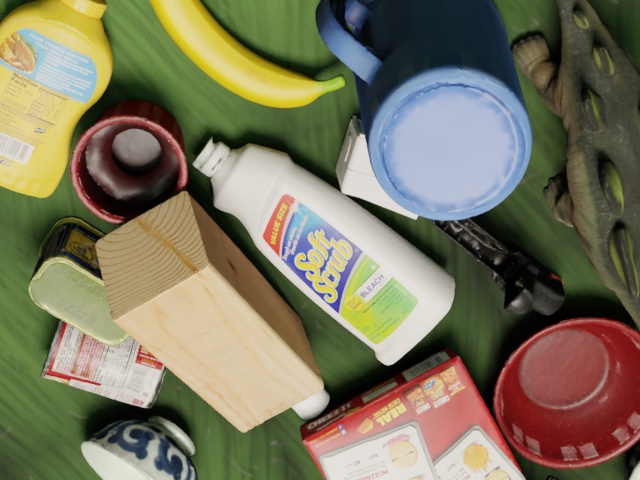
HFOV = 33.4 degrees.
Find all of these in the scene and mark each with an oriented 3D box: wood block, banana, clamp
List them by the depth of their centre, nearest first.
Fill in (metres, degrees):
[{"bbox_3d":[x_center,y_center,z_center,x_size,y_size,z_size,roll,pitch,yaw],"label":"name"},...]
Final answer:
[{"bbox_3d":[-0.075,-0.164,0.875,0.197,0.037,0.070,33,111,-15],"label":"banana"},{"bbox_3d":[-0.088,0.066,0.897,0.090,0.091,0.206,-29,137,8],"label":"wood block"},{"bbox_3d":[0.162,0.021,0.933,0.039,0.171,0.120,-41,67,16],"label":"clamp"}]

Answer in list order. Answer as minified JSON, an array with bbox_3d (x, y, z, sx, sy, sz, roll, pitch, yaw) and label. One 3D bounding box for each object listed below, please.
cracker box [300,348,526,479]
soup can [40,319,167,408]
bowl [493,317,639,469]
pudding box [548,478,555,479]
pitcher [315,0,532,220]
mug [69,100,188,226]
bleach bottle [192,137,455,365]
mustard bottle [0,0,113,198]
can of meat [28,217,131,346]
[{"bbox_3d":[0.102,0.231,0.996,0.164,0.072,0.213,-29,95,-1],"label":"cracker box"},{"bbox_3d":[-0.192,0.106,0.961,0.102,0.068,0.068,19,109,-12],"label":"soup can"},{"bbox_3d":[0.238,0.135,1.010,0.162,0.055,0.162,-1,112,-4],"label":"bowl"},{"bbox_3d":[0.263,0.295,1.046,0.090,0.113,0.039,26,110,-13],"label":"pudding box"},{"bbox_3d":[0.079,-0.114,0.797,0.149,0.242,0.145,-10,114,7],"label":"pitcher"},{"bbox_3d":[-0.155,-0.058,0.890,0.093,0.081,0.117,-1,112,-4],"label":"mug"},{"bbox_3d":[-0.006,0.001,0.935,0.250,0.068,0.103,36,121,-12],"label":"bleach bottle"},{"bbox_3d":[-0.223,-0.135,0.866,0.096,0.058,0.192,25,108,-19],"label":"mustard bottle"},{"bbox_3d":[-0.197,0.036,0.924,0.102,0.084,0.057,33,106,-17],"label":"can of meat"}]
